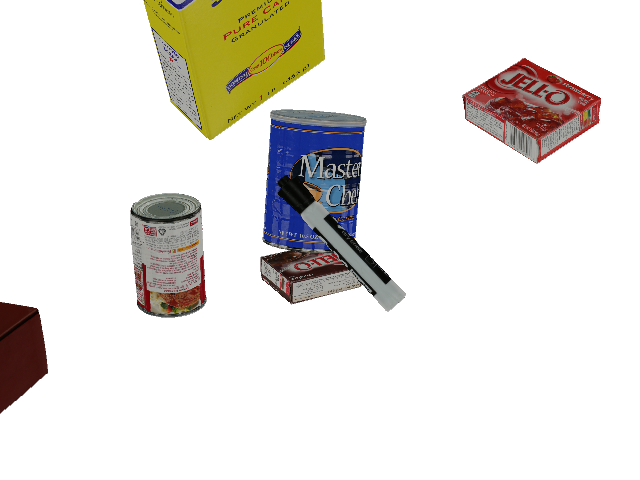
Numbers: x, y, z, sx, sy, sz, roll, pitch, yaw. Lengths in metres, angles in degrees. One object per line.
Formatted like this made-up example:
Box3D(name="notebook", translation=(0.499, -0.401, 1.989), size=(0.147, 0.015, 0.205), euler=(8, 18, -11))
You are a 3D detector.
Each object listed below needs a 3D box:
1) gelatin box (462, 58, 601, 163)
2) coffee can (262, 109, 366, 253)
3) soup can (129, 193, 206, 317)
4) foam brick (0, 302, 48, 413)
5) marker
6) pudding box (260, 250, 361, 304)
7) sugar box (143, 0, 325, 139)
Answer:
Box3D(name="gelatin box", translation=(0.174, -0.110, 0.885), size=(0.073, 0.030, 0.089), euler=(-32, 48, -21))
Box3D(name="coffee can", translation=(-0.007, -0.066, 1.148), size=(0.103, 0.140, 0.103), euler=(4, 12, -1))
Box3D(name="soup can", translation=(-0.146, 0.013, 1.024), size=(0.068, 0.102, 0.068), euler=(0, 24, 0))
Box3D(name="foam brick", translation=(-0.229, 0.082, 0.717), size=(0.053, 0.051, 0.078), euler=(8, 28, 24))
Box3D(name="marker", translation=(0.013, 0.000, 0.756), size=(0.020, 0.121, 0.020), euler=(-43, -2, -2))
Box3D(name="pudding box", translation=(-0.013, 0.043, 1.448), size=(0.113, 0.039, 0.090), euler=(-15, 27, -26))
Box3D(name="sugar box", translation=(-0.046, -0.138, 0.562), size=(0.093, 0.048, 0.176), euler=(-38, -22, -17))
